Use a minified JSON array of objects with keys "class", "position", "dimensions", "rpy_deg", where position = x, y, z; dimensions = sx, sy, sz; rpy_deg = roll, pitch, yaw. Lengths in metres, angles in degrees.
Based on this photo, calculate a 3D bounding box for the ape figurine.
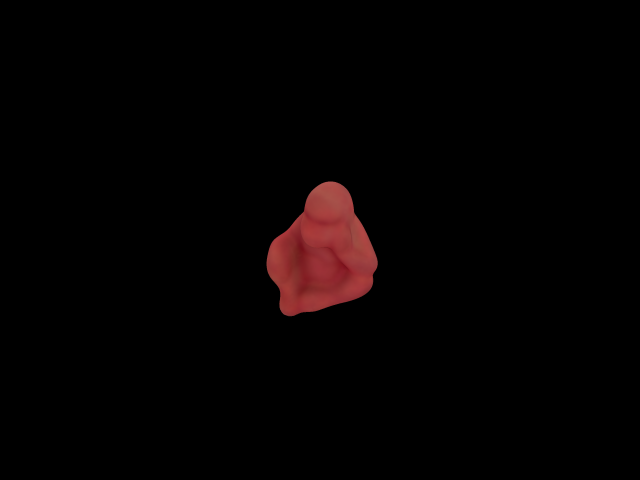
[{"class":"ape figurine","position":[0.004,0.001,0.400],"dimensions":[0.077,0.092,0.076],"rpy_deg":[17,41,21]}]
